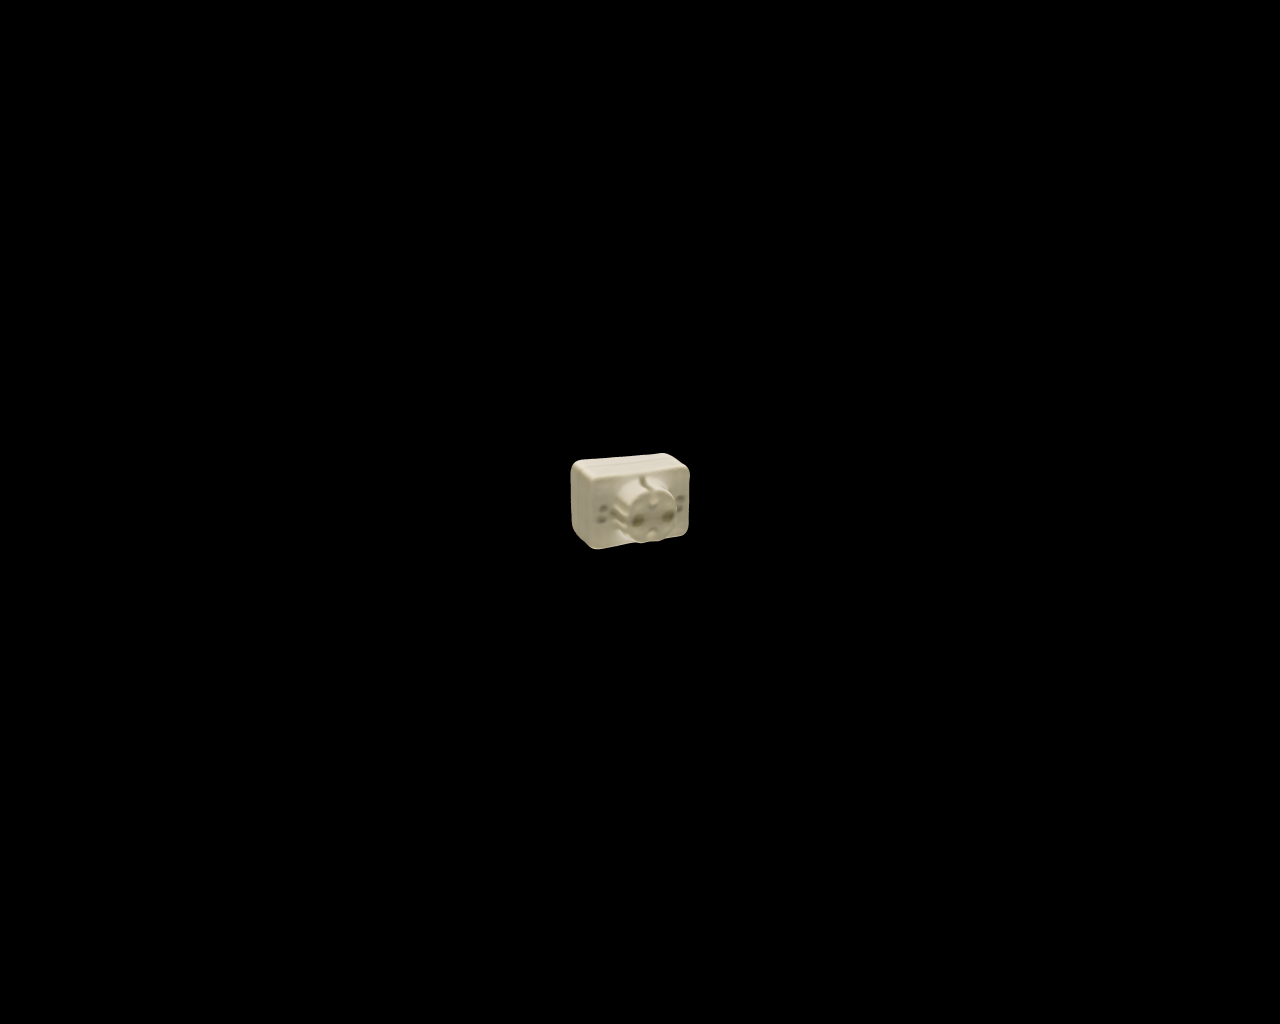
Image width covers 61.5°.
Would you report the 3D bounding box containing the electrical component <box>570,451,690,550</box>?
[{"bbox_3d":[0.001,-0.003,0.650,0.066,0.047,0.077,-7,20,-20],"label":"electrical component"}]
